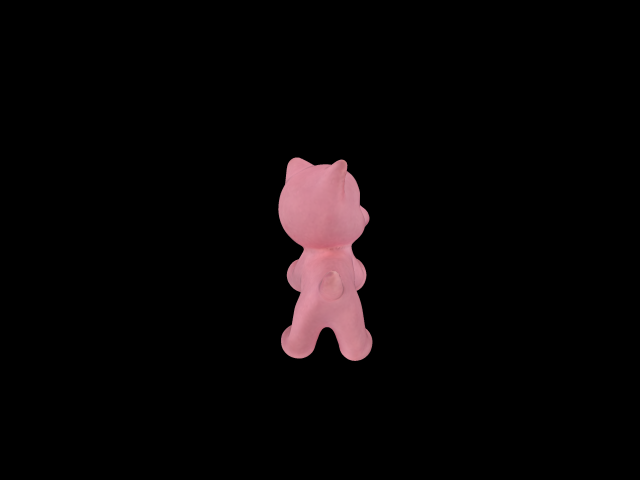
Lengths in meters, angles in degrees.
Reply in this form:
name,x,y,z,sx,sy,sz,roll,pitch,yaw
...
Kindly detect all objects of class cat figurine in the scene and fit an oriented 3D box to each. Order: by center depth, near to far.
name,x,y,z,sx,sy,sz,roll,pitch,yaw
cat figurine,0.004,0.001,0.400,0.067,0.118,0.127,-2,43,-2
